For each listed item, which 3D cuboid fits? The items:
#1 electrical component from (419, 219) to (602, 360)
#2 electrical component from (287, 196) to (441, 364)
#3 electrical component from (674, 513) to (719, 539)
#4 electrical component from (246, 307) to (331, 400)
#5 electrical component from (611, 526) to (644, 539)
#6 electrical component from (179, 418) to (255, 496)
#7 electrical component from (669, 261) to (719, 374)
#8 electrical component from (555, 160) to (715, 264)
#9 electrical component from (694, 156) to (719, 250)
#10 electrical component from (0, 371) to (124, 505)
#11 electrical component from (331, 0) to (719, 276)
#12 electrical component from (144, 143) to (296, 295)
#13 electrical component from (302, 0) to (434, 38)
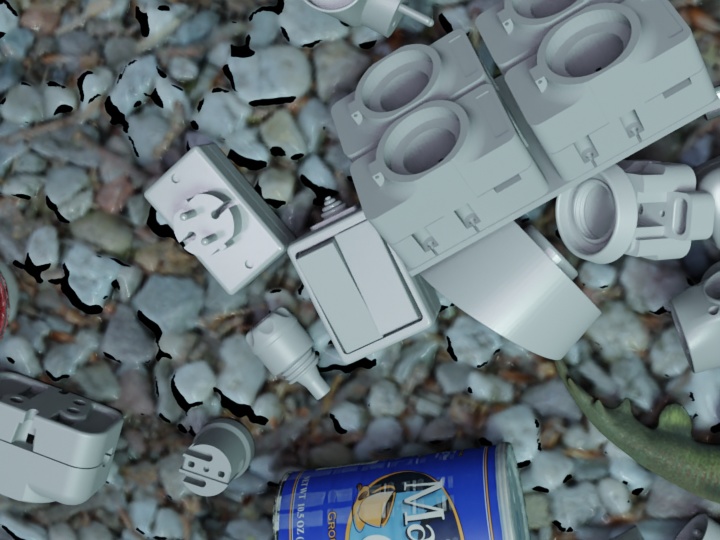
[{"bbox_3d":[0.088,0.009,0.618,0.064,0.099,0.099,-44,91,7],"label":"electrical component"},{"bbox_3d":[0.000,0.000,0.649,0.062,0.061,0.096,-25,95,13],"label":"electrical component"},{"bbox_3d":[0.231,0.189,0.652,0.081,0.043,0.043,35,103,2],"label":"electrical component"},{"bbox_3d":[-0.042,0.055,0.680,0.035,0.035,0.061,-38,94,13],"label":"electrical component"},{"bbox_3d":[0.123,0.233,0.654,0.150,0.089,0.061,-32,93,13],"label":"electrical component"},{"bbox_3d":[-0.093,0.121,0.693,0.040,0.046,0.040,2,100,9],"label":"electrical component"},{"bbox_3d":[0.215,0.017,0.608,0.077,0.079,0.044,-18,113,10],"label":"electrical component"},{"bbox_3d":[0.147,-0.033,0.600,0.057,0.078,0.058,-4,102,-29],"label":"electrical component"},{"bbox_3d":[0.238,-0.047,0.602,0.095,0.059,0.053,-25,95,13],"label":"electrical component"},{"bbox_3d":[-0.212,0.113,0.708,0.095,0.053,0.059,19,102,6],"label":"electrical component"},{"bbox_3d":[0.082,-0.093,0.589,0.186,0.105,0.060,-30,135,13],"label":"electrical component"},{"bbox_3d":[-0.089,-0.029,0.651,0.047,0.075,0.083,-40,91,14],"label":"electrical component"},{"bbox_3d":[0.006,-0.158,0.612,0.079,0.077,0.043,28,103,3],"label":"electrical component"}]
